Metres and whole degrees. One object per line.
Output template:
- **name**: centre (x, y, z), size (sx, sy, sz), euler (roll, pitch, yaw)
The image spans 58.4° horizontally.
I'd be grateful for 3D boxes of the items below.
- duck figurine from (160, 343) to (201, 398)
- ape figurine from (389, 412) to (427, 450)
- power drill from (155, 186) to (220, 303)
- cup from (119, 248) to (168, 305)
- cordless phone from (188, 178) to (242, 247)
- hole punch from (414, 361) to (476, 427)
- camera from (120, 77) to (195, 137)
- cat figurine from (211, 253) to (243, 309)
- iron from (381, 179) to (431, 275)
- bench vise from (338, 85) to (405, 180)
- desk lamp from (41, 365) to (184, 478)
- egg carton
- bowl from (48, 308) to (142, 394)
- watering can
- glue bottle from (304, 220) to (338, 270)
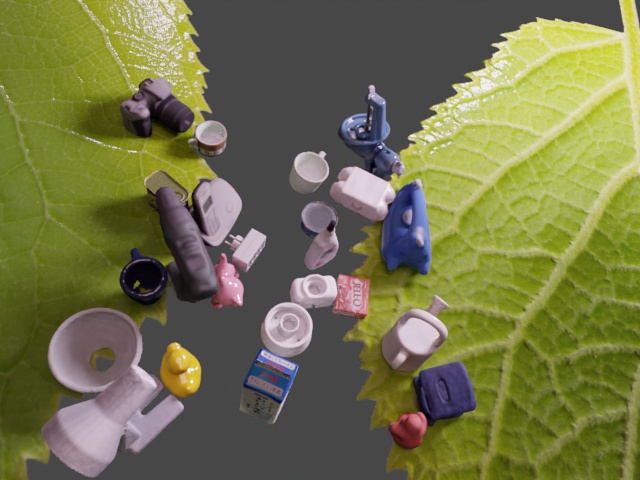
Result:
- **duck figurine**: centre (-0.270, 0.247, 1.105), size (0.078, 0.086, 0.104), euler (-17, 66, -19)
- **ape figurine**: centre (0.178, 0.368, 1.125), size (0.078, 0.092, 0.076), euler (2, 61, -10)
- **power drill**: centre (-0.271, 0.032, 1.152), size (0.076, 0.208, 0.229), euler (-23, 68, -21)
- **cup**: centre (-0.361, 0.083, 1.172), size (0.092, 0.095, 0.117), euler (-19, 67, -20)
- **cordless phone**: centre (-0.230, -0.085, 1.238), size (0.094, 0.185, 0.148), euler (23, 60, 2)
- **hole punch**: centre (0.254, 0.313, 1.171), size (0.101, 0.091, 0.108), euler (-6, 63, -14)
- **camera**: centre (-0.384, -0.315, 1.382), size (0.136, 0.101, 0.143), euler (34, 61, 8)
- **cat figurine**: centre (-0.194, 0.090, 1.188), size (0.067, 0.117, 0.127), euler (-5, 63, -13)
- **iron**: centre (0.215, -0.055, 1.335), size (0.119, 0.141, 0.258), euler (8, 60, -7)
- **bench vise**: centre (0.144, -0.260, 1.388), size (0.207, 0.219, 0.122), euler (35, 61, 9)
- **desk lamp**: centre (-0.349, 0.304, 0.985), size (0.118, 0.213, 0.203), euler (41, 62, 12)
- **egg carton**: centre (0.103, -0.110, 1.385), size (0.150, 0.069, 0.107), euler (26, 60, 4)
- **bowl**: centre (-0.424, 0.219, 1.097), size (0.167, 0.074, 0.167), euler (5, 61, -9)
- **watering can**: centre (0.200, 0.187, 1.170), size (0.101, 0.194, 0.173), euler (17, 60, -1)
- **glue bottle**: centre (0.011, 0.004, 1.244), size (0.078, 0.173, 0.037), euler (-33, 72, -25)
